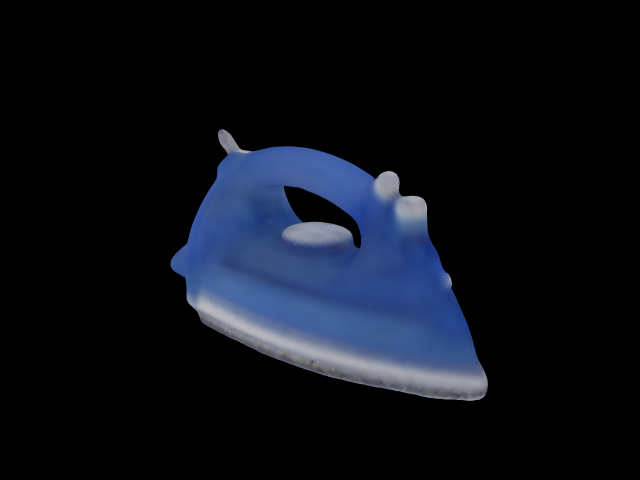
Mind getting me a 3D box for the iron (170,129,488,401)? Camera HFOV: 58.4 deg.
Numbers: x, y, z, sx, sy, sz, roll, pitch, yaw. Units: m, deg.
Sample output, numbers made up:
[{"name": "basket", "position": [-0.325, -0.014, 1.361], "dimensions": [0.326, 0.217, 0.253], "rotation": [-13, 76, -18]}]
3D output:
[{"name": "iron", "position": [0.004, 0.001, 0.400], "dimensions": [0.257, 0.141, 0.119], "rotation": [14, 22, 40]}]
